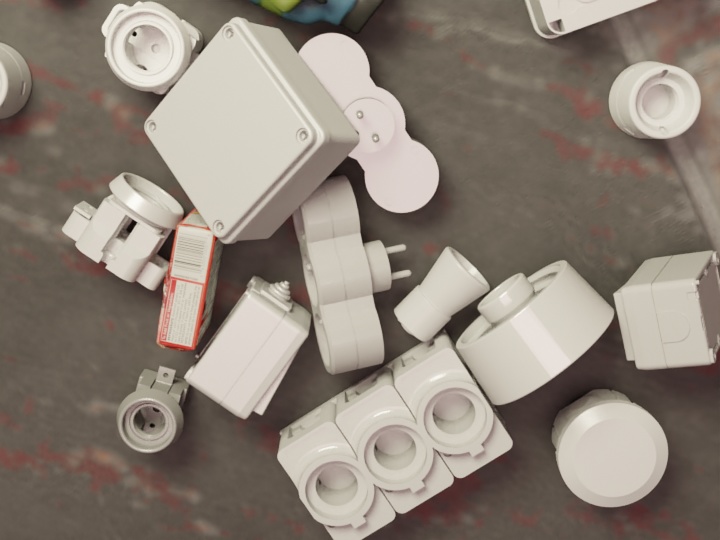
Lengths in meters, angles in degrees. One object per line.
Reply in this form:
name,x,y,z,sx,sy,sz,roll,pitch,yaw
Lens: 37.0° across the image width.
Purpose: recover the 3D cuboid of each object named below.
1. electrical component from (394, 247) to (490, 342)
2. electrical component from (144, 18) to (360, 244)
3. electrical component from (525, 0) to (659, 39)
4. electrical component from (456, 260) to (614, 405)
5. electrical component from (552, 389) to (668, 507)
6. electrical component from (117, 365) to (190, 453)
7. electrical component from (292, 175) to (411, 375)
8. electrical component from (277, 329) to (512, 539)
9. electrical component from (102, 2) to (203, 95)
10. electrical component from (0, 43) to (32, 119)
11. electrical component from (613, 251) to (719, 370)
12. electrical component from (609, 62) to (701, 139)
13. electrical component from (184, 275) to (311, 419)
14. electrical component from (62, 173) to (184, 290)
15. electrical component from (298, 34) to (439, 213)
electrical component,0.057,0.021,0.787,0.044,0.044,0.065,43,102,-8
electrical component,-0.074,-0.092,0.722,0.109,0.056,0.108,-44,71,26
electrical component,0.166,-0.212,0.733,0.113,0.057,0.078,-19,101,3
electrical component,0.117,0.037,0.759,0.108,0.108,0.060,-39,93,6
electrical component,0.184,0.131,0.804,0.080,0.051,0.080,0,101,-1
electrical component,-0.152,0.106,0.793,0.048,0.055,0.066,16,100,-4
electrical component,0.000,0.000,0.770,0.074,0.052,0.138,-12,94,-12
electrical component,0.025,0.125,0.795,0.150,0.061,0.089,-32,100,6
electrical component,-0.143,-0.153,0.742,0.078,0.057,0.058,34,99,-7
electrical component,-0.263,-0.131,0.750,0.055,0.047,0.055,0,101,-1
electrical component,0.225,0.027,0.770,0.061,0.096,0.061,-8,102,29
electrical component,0.208,-0.119,0.757,0.055,0.047,0.055,0,101,-1
electrical component,-0.073,0.052,0.780,0.061,0.061,0.096,36,99,-7
electrical component,-0.162,-0.032,0.766,0.078,0.058,0.057,34,101,-6
electrical component,0.005,-0.101,0.745,0.052,0.073,0.138,-34,99,6
